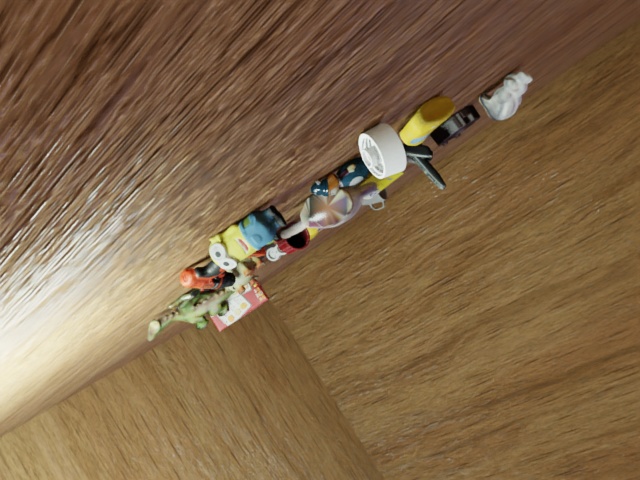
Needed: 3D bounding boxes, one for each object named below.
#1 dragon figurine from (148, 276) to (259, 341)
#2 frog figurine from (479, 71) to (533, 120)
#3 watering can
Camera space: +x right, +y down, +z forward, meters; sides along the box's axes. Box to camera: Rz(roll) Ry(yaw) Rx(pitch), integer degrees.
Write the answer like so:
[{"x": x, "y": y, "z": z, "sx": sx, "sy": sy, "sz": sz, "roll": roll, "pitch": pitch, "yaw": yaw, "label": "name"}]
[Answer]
[{"x": -0.403, "y": 0.211, "z": 1.752, "sx": 0.412, "sy": 0.123, "sz": 0.240, "roll": -34, "pitch": 168, "yaw": -7, "label": "dragon figurine"}, {"x": 0.590, "y": -0.446, "z": 1.596, "sx": 0.158, "sy": 0.124, "sz": 0.137, "roll": -22, "pitch": 164, "yaw": 38, "label": "frog figurine"}, {"x": 0.004, "y": -0.074, "z": 1.472, "sx": 0.345, "sy": 0.104, "sz": 0.225, "roll": -28, "pitch": 177, "yaw": 16, "label": "watering can"}]
